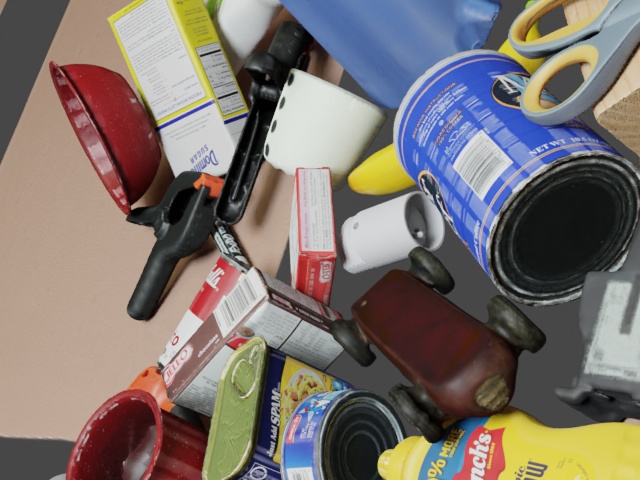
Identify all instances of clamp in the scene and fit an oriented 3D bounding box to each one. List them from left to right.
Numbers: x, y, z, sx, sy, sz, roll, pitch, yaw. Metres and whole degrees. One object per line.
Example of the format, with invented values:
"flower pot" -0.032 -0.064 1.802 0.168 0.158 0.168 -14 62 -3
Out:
"clamp" -0.138 -0.017 0.985 0.172 0.039 0.120 -46 47 35
"clamp" -0.045 -0.119 0.922 0.209 0.036 0.165 -70 -2 -57

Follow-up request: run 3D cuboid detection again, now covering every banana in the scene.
"banana" 0.096 -0.085 0.771 0.198 0.037 0.069 -42 21 22

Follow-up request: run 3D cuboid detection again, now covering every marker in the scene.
"marker" -0.076 0.011 0.927 0.020 0.020 0.121 -51 35 13

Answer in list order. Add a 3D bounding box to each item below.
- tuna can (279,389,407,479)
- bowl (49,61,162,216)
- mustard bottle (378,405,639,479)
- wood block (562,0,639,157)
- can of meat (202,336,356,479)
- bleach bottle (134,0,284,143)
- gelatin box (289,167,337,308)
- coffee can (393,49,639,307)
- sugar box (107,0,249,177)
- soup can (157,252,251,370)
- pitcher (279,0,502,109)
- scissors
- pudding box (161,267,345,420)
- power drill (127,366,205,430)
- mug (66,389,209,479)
"tuna can" 0.017 0.136 0.661 0.034 0.086 0.086 -15 54 44
"bowl" -0.196 -0.106 1.014 0.055 0.162 0.162 -28 32 -14
"mustard bottle" 0.101 0.138 0.579 0.192 0.058 0.096 1 65 52
"wood block" 0.202 -0.147 0.631 0.090 0.090 0.206 -34 42 32
"can of meat" -0.023 0.127 0.708 0.058 0.083 0.102 -39 33 42
"bleach bottle" -0.093 -0.195 1.022 0.251 0.068 0.102 -38 38 43
"gelatin box" -0.005 0.001 0.804 0.073 0.030 0.089 97 171 -50
"coffee can" 0.117 -0.041 0.649 0.103 0.102 0.140 -50 36 14
"sugar box" -0.122 -0.141 0.981 0.094 0.176 0.048 -16 11 44
"soup can" -0.074 0.070 0.837 0.102 0.068 0.069 -59 35 1
"pitcher" 0.008 -0.216 0.790 0.149 0.242 0.145 -37 37 21
"scissors" 0.174 -0.111 0.544 0.202 0.016 0.096 -4 65 51
"pudding box" -0.046 0.085 0.774 0.114 0.089 0.039 -47 38 17
"power drill" -0.123 0.201 0.818 0.184 0.057 0.188 -50 39 8
"mug" -0.117 0.168 0.719 0.117 0.081 0.093 -56 38 -2
